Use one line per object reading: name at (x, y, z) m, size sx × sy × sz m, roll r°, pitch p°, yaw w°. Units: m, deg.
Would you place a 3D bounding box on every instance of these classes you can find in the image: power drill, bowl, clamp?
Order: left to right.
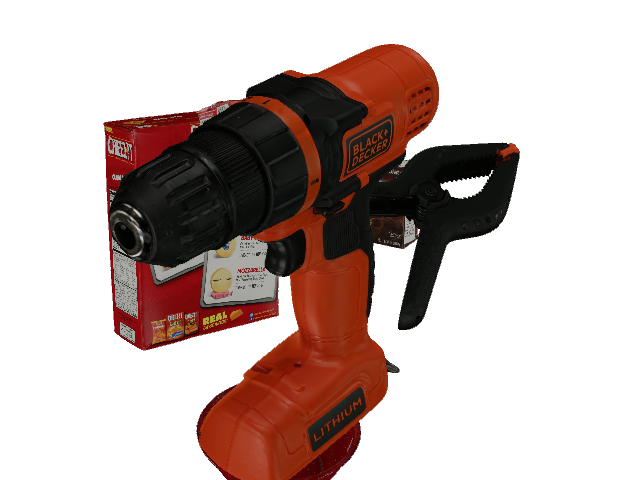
bowl at (-0.041, 0.205, 1.060) m, size 0.162 × 0.055 × 0.162 m, roll 1°, pitch 30°, yaw -1°
power drill at (-0.016, 0.019, 0.478) m, size 0.057 × 0.188 × 0.184 m, roll 28°, pitch 40°, yaw 30°
clamp at (0.089, -0.019, 0.855) m, size 0.209 × 0.036 × 0.165 m, roll -23°, pitch 55°, yaw -24°

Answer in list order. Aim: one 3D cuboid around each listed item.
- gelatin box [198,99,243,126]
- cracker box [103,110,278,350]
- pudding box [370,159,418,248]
gelatin box at (-0.033, -0.076, 0.683) m, size 0.073 × 0.030 × 0.089 m, roll -6°, pitch 4°, yaw -18°
cracker box at (-0.123, -0.017, 1.046) m, size 0.163 × 0.214 × 0.072 m, roll -12°, pitch 20°, yaw -37°
pudding box at (0.051, -0.047, 1.149) m, size 0.114 × 0.090 × 0.039 m, roll 11°, pitch 23°, yaw 30°
